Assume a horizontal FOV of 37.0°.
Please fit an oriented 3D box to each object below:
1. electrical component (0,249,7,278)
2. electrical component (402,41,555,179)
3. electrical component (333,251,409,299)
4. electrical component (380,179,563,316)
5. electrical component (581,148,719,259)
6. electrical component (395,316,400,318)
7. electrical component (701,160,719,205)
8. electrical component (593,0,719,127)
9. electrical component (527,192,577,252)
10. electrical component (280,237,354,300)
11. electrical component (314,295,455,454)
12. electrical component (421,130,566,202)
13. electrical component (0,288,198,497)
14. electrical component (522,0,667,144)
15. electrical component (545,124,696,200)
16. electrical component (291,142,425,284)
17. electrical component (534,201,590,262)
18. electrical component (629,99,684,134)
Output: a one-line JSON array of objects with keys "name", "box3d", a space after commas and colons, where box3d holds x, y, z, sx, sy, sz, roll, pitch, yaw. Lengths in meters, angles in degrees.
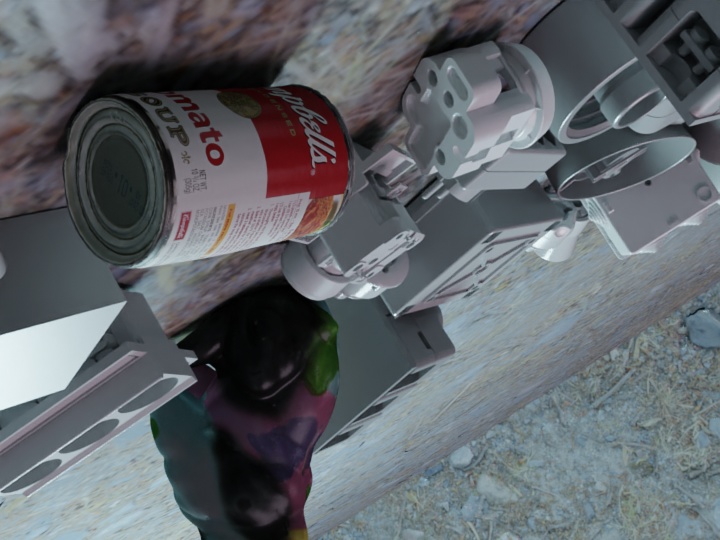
[{"name": "electrical component", "box3d": [-0.167, -0.002, 0.373, 0.078, 0.058, 0.057, -27, 167, -18]}, {"name": "electrical component", "box3d": [0.063, -0.086, 0.560, 0.057, 0.058, 0.078, -21, 161, -25]}, {"name": "electrical component", "box3d": [0.000, 0.000, 0.731, 0.048, 0.048, 0.062, -19, 167, -39]}, {"name": "electrical component", "box3d": [0.073, -0.023, 0.774, 0.109, 0.056, 0.109, -42, 162, 33]}, {"name": "electrical component", "box3d": [0.224, -0.067, 0.853, 0.100, 0.099, 0.048, -33, 178, 3]}, {"name": "electrical component", "box3d": [0.036, 0.037, 0.880, 0.048, 0.062, 0.048, -30, 165, -9]}, {"name": "electrical component", "box3d": [0.360, -0.111, 0.974, 0.108, 0.108, 0.060, -27, 158, -19]}, {"name": "electrical component", "box3d": [0.206, -0.146, 0.557, 0.186, 0.105, 0.060, -17, 159, -43]}, {"name": "electrical component", "box3d": [0.155, -0.037, 0.916, 0.043, 0.043, 0.062, -24, 164, -26]}, {"name": "electrical component", "box3d": [-0.016, -0.013, 0.654, 0.055, 0.045, 0.045, -42, 162, 34]}, {"name": "electrical component", "box3d": [-0.004, 0.069, 0.848, 0.062, 0.089, 0.150, -16, 158, -46]}, {"name": "electrical component", "box3d": [0.069, -0.066, 0.648, 0.076, 0.047, 0.083, -40, 163, 29]}, {"name": "electrical component", "box3d": [-0.160, 0.066, 0.586, 0.121, 0.063, 0.079, -34, 165, 9]}, {"name": "electrical component", "box3d": [0.146, -0.116, 0.616, 0.108, 0.060, 0.108, -29, 165, -9]}, {"name": "electrical component", "box3d": [0.179, -0.087, 0.766, 0.099, 0.064, 0.099, -29, 165, -9]}, {"name": "electrical component", "box3d": [-0.001, -0.031, 0.594, 0.081, 0.063, 0.042, -37, 165, 15]}, {"name": "electrical component", "box3d": [0.182, -0.042, 0.959, 0.044, 0.044, 0.065, -25, 158, -25]}, {"name": "electrical component", "box3d": [0.210, -0.133, 0.701, 0.095, 0.053, 0.059, -28, 164, -12]}]
